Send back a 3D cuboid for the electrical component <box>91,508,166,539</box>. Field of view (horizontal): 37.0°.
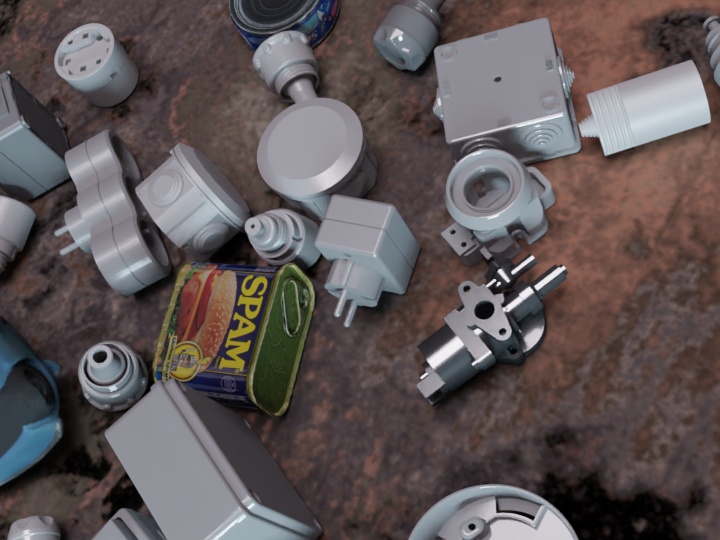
[{"bbox_3d":[-0.156,0.208,0.684,0.096,0.061,0.062,-47,59,-5],"label":"electrical component"}]

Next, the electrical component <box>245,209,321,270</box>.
[{"bbox_3d":[-0.056,-0.023,0.751,0.040,0.078,0.040,-4,80,22],"label":"electrical component"}]

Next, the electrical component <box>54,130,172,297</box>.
[{"bbox_3d":[-0.200,-0.037,0.823,0.074,0.052,0.138,-28,59,6],"label":"electrical component"}]

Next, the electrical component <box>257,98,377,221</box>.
[{"bbox_3d":[-0.030,-0.080,0.780,0.080,0.051,0.080,-8,63,17],"label":"electrical component"}]

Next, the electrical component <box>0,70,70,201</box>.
[{"bbox_3d":[-0.282,-0.107,0.861,0.061,0.096,0.061,-29,59,6],"label":"electrical component"}]

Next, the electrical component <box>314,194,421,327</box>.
[{"bbox_3d":[0.000,0.000,0.722,0.047,0.065,0.076,12,71,25],"label":"electrical component"}]

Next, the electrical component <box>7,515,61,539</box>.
[{"bbox_3d":[-0.219,0.200,0.728,0.035,0.035,0.061,-20,63,11],"label":"electrical component"}]

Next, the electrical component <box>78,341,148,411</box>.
[{"bbox_3d":[-0.176,0.070,0.754,0.048,0.062,0.048,1,68,-2],"label":"electrical component"}]

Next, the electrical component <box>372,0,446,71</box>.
[{"bbox_3d":[0.041,-0.184,0.808,0.043,0.043,0.062,27,76,29],"label":"electrical component"}]

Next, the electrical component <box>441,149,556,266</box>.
[{"bbox_3d":[0.089,-0.044,0.715,0.078,0.057,0.058,-38,59,0],"label":"electrical component"}]

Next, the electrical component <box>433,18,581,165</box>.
[{"bbox_3d":[0.101,-0.121,0.752,0.100,0.048,0.099,-13,62,15],"label":"electrical component"}]

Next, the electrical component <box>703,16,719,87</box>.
[{"bbox_3d":[0.251,-0.137,0.708,0.040,0.040,0.078,-28,59,6],"label":"electrical component"}]

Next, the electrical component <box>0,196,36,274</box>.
[{"bbox_3d":[-0.288,-0.023,0.856,0.040,0.040,0.078,7,69,23],"label":"electrical component"}]

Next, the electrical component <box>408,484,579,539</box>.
[{"bbox_3d":[0.080,0.173,0.610,0.099,0.064,0.099,-9,63,17],"label":"electrical component"}]

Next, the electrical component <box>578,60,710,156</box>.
[{"bbox_3d":[0.186,-0.106,0.716,0.081,0.043,0.043,-17,61,12],"label":"electrical component"}]

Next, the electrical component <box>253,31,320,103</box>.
[{"bbox_3d":[-0.051,-0.149,0.826,0.048,0.048,0.062,-30,66,5],"label":"electrical component"}]

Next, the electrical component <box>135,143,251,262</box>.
[{"bbox_3d":[-0.120,-0.049,0.783,0.051,0.080,0.080,-40,59,5],"label":"electrical component"}]

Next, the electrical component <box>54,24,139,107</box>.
[{"bbox_3d":[-0.217,-0.168,0.895,0.055,0.047,0.055,-8,63,17],"label":"electrical component"}]

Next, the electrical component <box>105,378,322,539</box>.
[{"bbox_3d":[-0.089,0.134,0.667,0.056,0.108,0.108,-41,59,1],"label":"electrical component"}]
